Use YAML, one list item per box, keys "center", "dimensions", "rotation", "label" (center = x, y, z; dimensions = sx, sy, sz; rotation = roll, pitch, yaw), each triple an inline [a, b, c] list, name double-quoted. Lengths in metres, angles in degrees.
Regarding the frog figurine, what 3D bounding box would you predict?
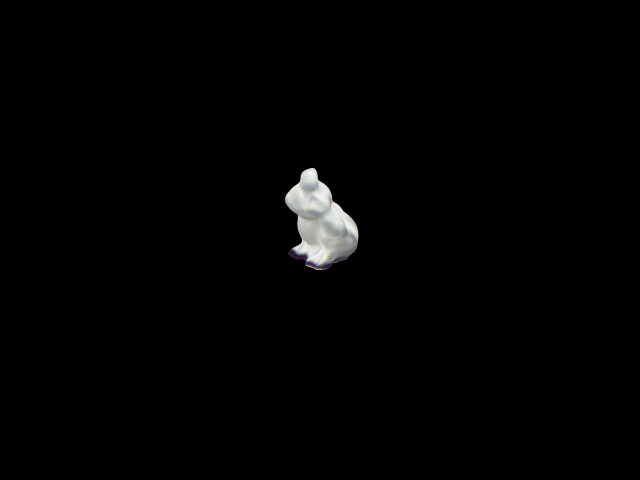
- center: [0.003, -0.043, 0.850]
  dimensions: [0.123, 0.157, 0.139]
  rotation: [-3, 17, -9]
  label: "frog figurine"
